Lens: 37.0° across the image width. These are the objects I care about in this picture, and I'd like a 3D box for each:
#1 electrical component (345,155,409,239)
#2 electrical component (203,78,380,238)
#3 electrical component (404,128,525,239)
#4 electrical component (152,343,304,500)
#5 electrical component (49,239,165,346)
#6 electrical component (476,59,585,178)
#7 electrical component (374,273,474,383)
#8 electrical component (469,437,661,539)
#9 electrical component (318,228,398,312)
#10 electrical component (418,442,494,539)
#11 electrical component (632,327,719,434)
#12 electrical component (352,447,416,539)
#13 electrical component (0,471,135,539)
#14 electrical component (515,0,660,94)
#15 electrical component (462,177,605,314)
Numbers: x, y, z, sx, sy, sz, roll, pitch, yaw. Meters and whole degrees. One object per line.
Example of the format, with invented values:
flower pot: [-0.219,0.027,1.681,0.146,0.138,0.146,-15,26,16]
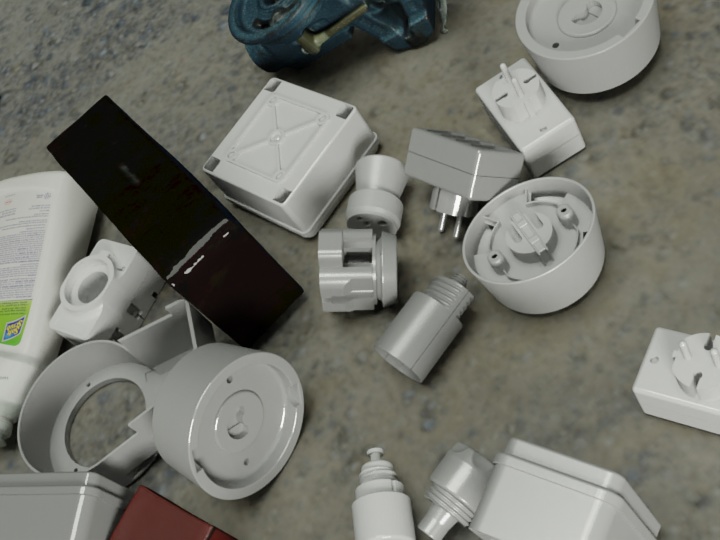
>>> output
electrical component: [0.014,-0.058,0.860,0.045,0.045,0.055,-4,59,26]
electrical component: [-0.058,-0.097,0.916,0.109,0.056,0.108,26,74,37]
electrical component: [0.075,-0.063,0.826,0.083,0.047,0.075,29,113,50]
electrical component: [-0.100,0.104,0.778,0.060,0.108,0.108,15,68,41]
electrical component: [-0.218,0.024,0.922,0.050,0.055,0.089,14,67,34]
electrical component: [0.125,-0.129,0.827,0.047,0.075,0.083,-33,50,6]
electrical component: [0.051,0.036,0.780,0.043,0.043,0.081,29,76,38]
electrical component: [0.122,0.149,0.624,0.078,0.113,0.057,15,71,34]
electrical component: [0.000,0.000,0.815,0.057,0.078,0.058,-1,57,3]
electrical component: [0.063,0.148,0.702,0.043,0.043,0.062,31,78,38]
electrical component: [0.212,0.063,0.656,0.083,0.075,0.047,14,67,34]
electrical component: [0.014,0.157,0.723,0.040,0.040,0.078,-19,53,16]
electrical component: [-0.226,0.189,0.805,0.113,0.078,0.057,-6,60,25]
electrical component: [0.183,-0.188,0.845,0.108,0.060,0.108,-14,55,20]
electrical component: [0.124,-0.019,0.764,0.099,0.064,0.099,-14,55,20]
